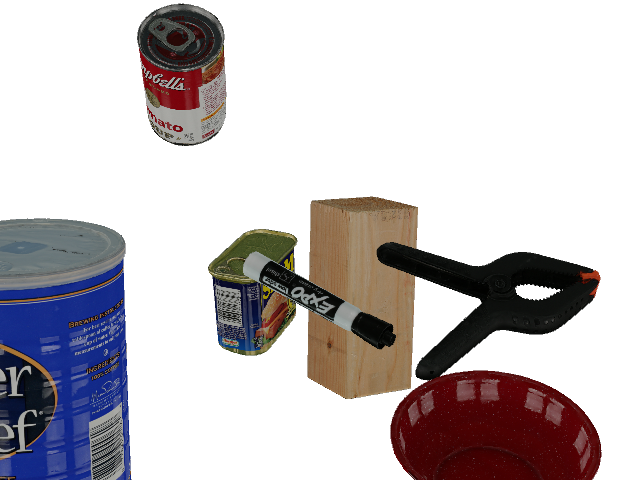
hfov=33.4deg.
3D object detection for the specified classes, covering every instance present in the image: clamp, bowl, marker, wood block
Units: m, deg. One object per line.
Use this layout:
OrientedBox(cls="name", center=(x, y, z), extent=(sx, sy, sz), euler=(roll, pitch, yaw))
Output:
OrientedBox(cls="clamp", center=(0.165, 0.061, 1.010), extent=(0.210, 0.164, 0.036), euler=(-2, -44, -4))
OrientedBox(cls="bowl", center=(0.135, 0.172, 0.838), extent=(0.162, 0.055, 0.162), euler=(0, 32, 0))
OrientedBox(cls="marker", center=(-0.001, 0.041, 0.724), extent=(0.121, 0.020, 0.020), euler=(27, 13, 26))
OrientedBox(cls="wood block", center=(0.045, 0.060, 1.192), extent=(0.090, 0.206, 0.091), euler=(-5, 13, -31))

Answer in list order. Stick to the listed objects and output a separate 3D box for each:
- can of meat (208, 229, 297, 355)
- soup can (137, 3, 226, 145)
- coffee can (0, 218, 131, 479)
OrientedBox(cls="can of meat", center=(-0.061, 0.049, 1.012), extent=(0.057, 0.084, 0.102), euler=(9, 28, 21))
OrientedBox(cls="soup can", center=(-0.112, -0.133, 0.872), extent=(0.068, 0.068, 0.102), euler=(0, -31, -4))
OrientedBox(cls="coffee can", center=(-0.150, 0.069, 0.550), extent=(0.103, 0.140, 0.103), euler=(1, 16, 0))
